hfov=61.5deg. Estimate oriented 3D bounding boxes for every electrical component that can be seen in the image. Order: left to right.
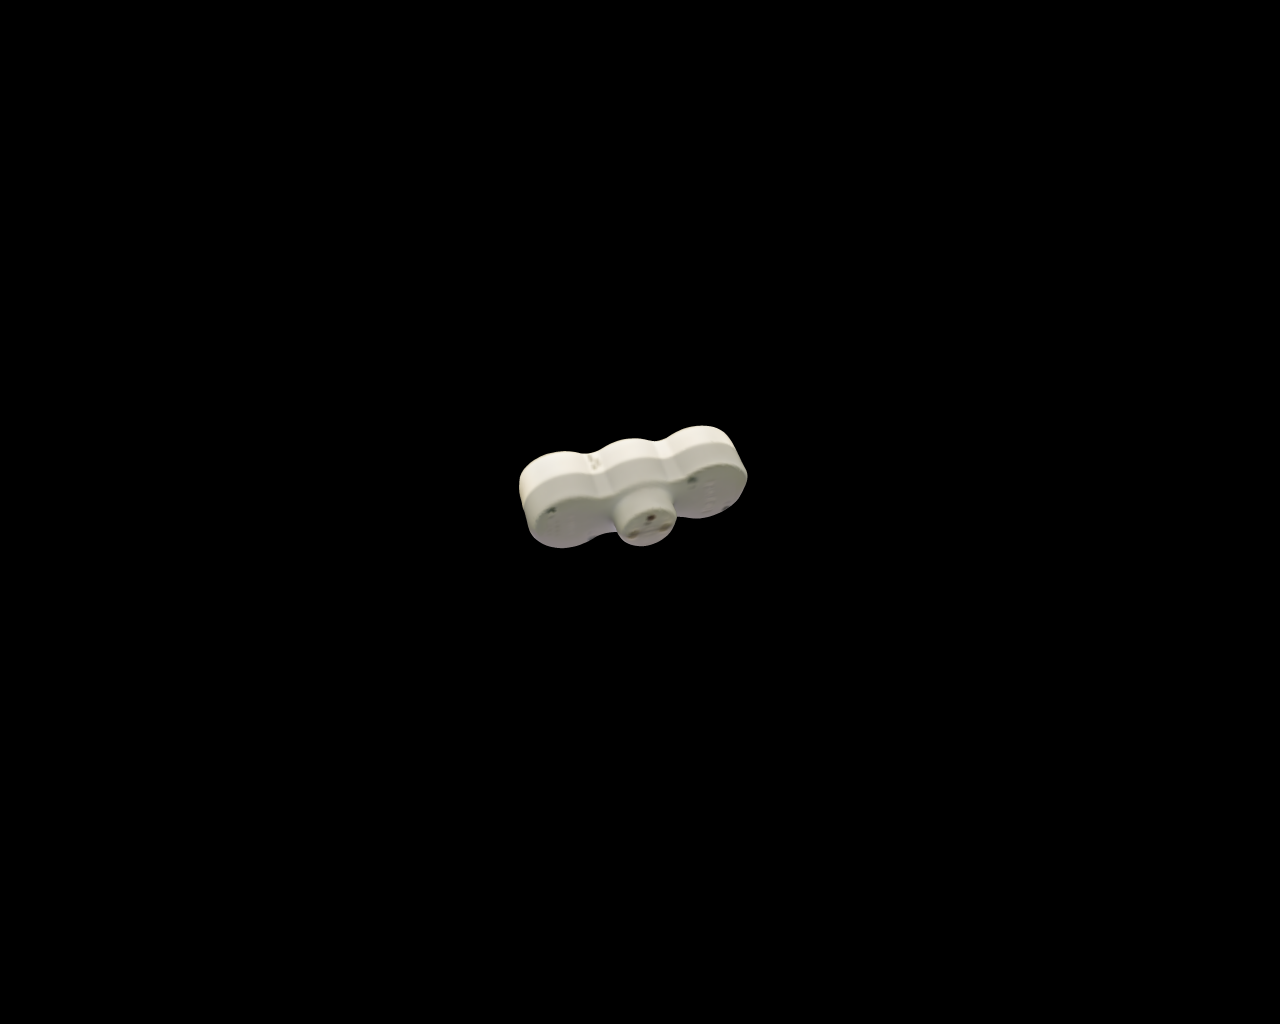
[{"bbox_3d":[0.001,-0.003,0.650,0.138,0.074,0.052,-12,-39,-10],"label":"electrical component"}]
